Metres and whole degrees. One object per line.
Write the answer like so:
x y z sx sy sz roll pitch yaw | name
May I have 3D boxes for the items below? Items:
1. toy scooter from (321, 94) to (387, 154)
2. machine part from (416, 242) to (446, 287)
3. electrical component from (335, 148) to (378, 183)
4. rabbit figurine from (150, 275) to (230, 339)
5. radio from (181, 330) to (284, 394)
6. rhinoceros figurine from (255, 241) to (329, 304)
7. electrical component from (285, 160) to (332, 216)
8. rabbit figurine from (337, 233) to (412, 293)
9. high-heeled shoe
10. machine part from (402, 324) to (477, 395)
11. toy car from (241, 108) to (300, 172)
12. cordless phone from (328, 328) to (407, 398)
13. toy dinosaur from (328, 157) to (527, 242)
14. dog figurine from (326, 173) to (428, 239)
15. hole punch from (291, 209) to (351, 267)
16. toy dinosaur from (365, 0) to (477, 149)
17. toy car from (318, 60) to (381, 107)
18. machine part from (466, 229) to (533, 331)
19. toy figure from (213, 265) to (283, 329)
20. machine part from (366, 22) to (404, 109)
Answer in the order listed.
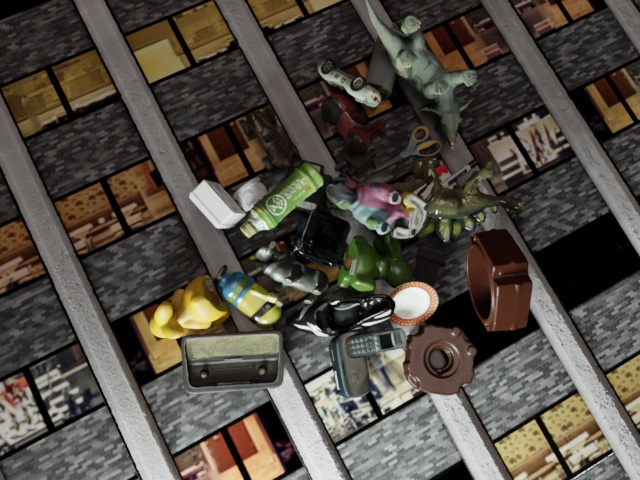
0.094 -0.301 1.364 0.135 0.075 0.184 -19 67 -29 | toy scooter
0.266 0.079 1.322 0.084 0.039 0.139 20 76 -5 | machine part
0.098 -0.193 1.362 0.078 0.045 0.102 35 74 32 | electrical component
-0.311 0.173 1.214 0.173 0.162 0.121 -27 94 8 | rabbit figurine
-0.197 0.277 1.226 0.230 0.073 0.131 -3 79 -5 | radio
-0.065 0.071 1.266 0.190 0.073 0.112 28 52 -8 | rhinoceros figurine
-0.033 -0.128 1.329 0.115 0.058 0.134 18 78 -3 | electrical component
0.143 0.063 1.294 0.170 0.121 0.159 15 70 -20 | rabbit figurine
0.047 0.171 1.231 0.249 0.145 0.086 -10 79 -8 | high-heeled shoe
0.283 0.283 1.274 0.179 0.056 0.179 1 79 -3 | machine part
-0.126 -0.253 1.328 0.089 0.053 0.202 -27 64 -6 | toy car
0.119 0.280 1.250 0.184 0.088 0.146 -9 79 -11 | cordless phone
0.261 -0.100 1.319 0.472 0.105 0.198 9 87 9 | toy dinosaur
0.118 -0.088 1.262 0.191 0.219 0.108 10 103 -42 | dog figurine
-0.003 -0.004 1.281 0.142 0.092 0.115 23 81 -21 | hole punch
0.247 -0.421 1.328 0.131 0.192 0.404 -42 94 -6 | toy dinosaur
0.072 -0.392 1.347 0.202 0.073 0.056 40 105 35 | toy car
0.403 0.092 1.232 0.087 0.200 0.202 -8 35 -2 | machine part
-0.169 0.133 1.256 0.180 0.082 0.089 32 95 -4 | toy figure
0.168 -0.458 1.400 0.079 0.079 0.243 17 79 -1 | machine part
